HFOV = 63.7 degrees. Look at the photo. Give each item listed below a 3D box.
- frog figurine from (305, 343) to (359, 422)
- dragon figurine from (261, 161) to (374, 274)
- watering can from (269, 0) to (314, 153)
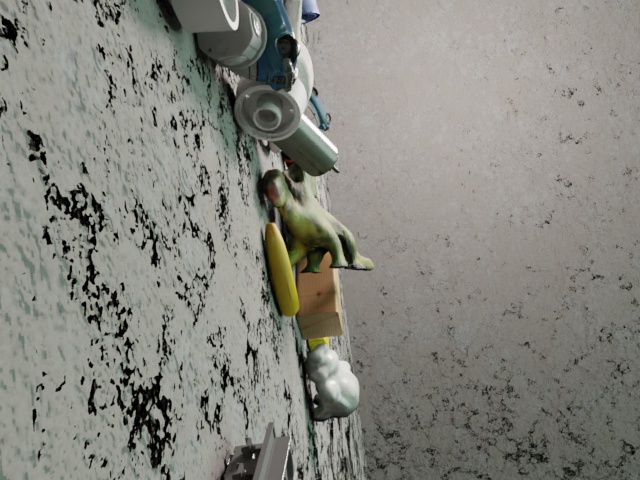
[{"bbox_3d":[0.028,0.294,1.104,0.139,0.123,0.158,-28,123,-65],"label":"frog figurine"},{"bbox_3d":[0.003,-0.052,1.025,0.409,0.121,0.245,9,69,-64],"label":"dragon figurine"},{"bbox_3d":[-0.059,-0.343,0.990,0.229,0.104,0.340,-88,-172,-61],"label":"watering can"}]
